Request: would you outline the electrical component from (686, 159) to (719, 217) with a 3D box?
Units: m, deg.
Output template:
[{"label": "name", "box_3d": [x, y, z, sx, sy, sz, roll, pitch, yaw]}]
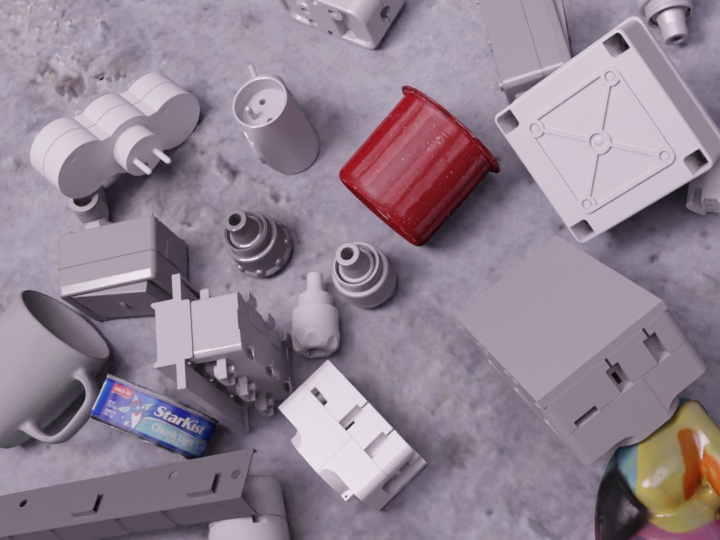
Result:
[{"label": "electrical component", "box_3d": [0.243, -0.063, 0.731, 0.040, 0.040, 0.046, 9, 78, 20]}]

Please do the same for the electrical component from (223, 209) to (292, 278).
[{"label": "electrical component", "box_3d": [-0.082, -0.025, 0.804, 0.048, 0.062, 0.048, -6, 67, 15]}]

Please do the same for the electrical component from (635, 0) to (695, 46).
[{"label": "electrical component", "box_3d": [0.225, -0.196, 0.788, 0.048, 0.048, 0.062, -12, 73, 12]}]

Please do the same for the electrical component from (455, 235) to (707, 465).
[{"label": "electrical component", "box_3d": [0.132, 0.046, 0.660, 0.089, 0.061, 0.150, -39, 20, 0]}]

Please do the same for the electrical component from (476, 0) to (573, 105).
[{"label": "electrical component", "box_3d": [0.130, -0.155, 0.791, 0.061, 0.061, 0.096, -16, 65, 11]}]

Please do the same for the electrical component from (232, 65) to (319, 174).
[{"label": "electrical component", "box_3d": [-0.070, -0.124, 0.832, 0.044, 0.077, 0.079, -26, 63, 6]}]

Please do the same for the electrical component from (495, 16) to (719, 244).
[{"label": "electrical component", "box_3d": [0.166, -0.091, 0.713, 0.109, 0.056, 0.108, -34, 91, 34]}]

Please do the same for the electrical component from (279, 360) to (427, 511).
[{"label": "electrical component", "box_3d": [-0.008, 0.115, 0.731, 0.056, 0.050, 0.089, -44, 63, -3]}]

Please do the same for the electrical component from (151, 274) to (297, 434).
[{"label": "electrical component", "box_3d": [-0.089, 0.058, 0.740, 0.063, 0.121, 0.078, -12, 66, 10]}]

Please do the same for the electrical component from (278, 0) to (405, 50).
[{"label": "electrical component", "box_3d": [-0.015, -0.227, 0.870, 0.095, 0.053, 0.059, 27, 79, 25]}]

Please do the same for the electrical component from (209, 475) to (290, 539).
[{"label": "electrical component", "box_3d": [-0.076, 0.169, 0.729, 0.055, 0.055, 0.047, -15, 61, 11]}]

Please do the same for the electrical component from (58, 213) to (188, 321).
[{"label": "electrical component", "box_3d": [-0.187, 0.004, 0.826, 0.096, 0.061, 0.061, -11, 66, 13]}]

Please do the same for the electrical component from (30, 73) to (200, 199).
[{"label": "electrical component", "box_3d": [-0.181, -0.099, 0.848, 0.074, 0.052, 0.138, 37, 55, 26]}]

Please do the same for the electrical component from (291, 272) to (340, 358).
[{"label": "electrical component", "box_3d": [-0.032, 0.031, 0.782, 0.035, 0.035, 0.061, -9, 64, 14]}]

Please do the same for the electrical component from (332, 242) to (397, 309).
[{"label": "electrical component", "box_3d": [0.000, 0.000, 0.768, 0.043, 0.062, 0.043, -7, 67, 15]}]
